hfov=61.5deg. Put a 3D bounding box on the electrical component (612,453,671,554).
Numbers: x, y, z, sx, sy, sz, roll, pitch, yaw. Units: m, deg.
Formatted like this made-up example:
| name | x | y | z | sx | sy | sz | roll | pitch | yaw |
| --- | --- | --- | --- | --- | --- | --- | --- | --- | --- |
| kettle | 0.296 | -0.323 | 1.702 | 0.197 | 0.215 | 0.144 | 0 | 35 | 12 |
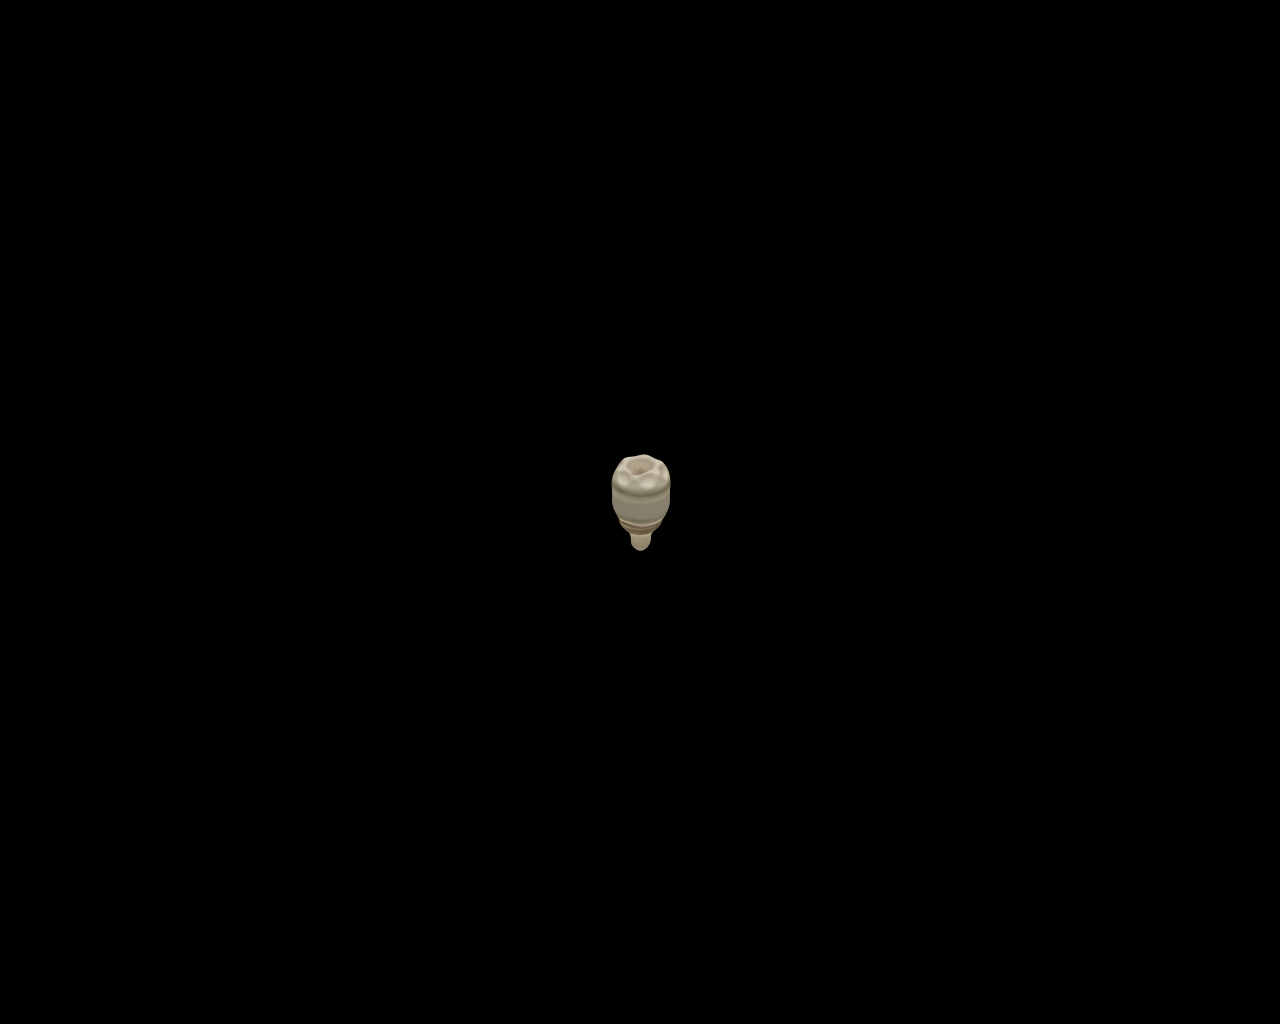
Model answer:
| name | x | y | z | sx | sy | sz | roll | pitch | yaw |
| --- | --- | --- | --- | --- | --- | --- | --- | --- | --- |
| electrical component | 0.001 | -0.003 | 0.650 | 0.035 | 0.061 | 0.035 | 0 | 32 | 0 |
